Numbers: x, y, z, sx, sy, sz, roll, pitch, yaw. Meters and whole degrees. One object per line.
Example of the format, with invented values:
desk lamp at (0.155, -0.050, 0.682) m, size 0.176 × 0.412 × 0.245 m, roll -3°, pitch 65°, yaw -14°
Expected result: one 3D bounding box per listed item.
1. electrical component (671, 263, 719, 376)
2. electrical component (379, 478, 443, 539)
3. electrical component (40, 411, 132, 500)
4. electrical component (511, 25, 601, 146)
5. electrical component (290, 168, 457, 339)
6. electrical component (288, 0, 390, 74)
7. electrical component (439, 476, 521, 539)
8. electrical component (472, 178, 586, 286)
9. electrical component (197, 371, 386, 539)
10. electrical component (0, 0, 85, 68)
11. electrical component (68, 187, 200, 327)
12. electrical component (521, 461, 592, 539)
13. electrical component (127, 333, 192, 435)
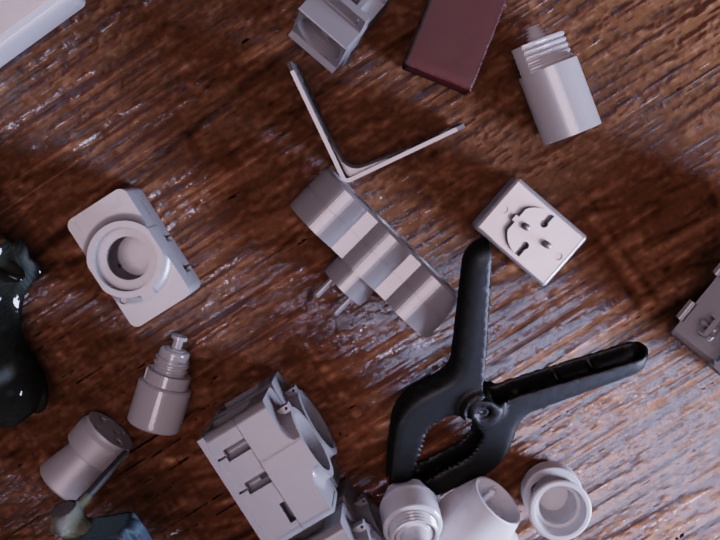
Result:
electrical component at (0.281, 0.017, 0.760) m, size 0.063 × 0.079 × 0.121 m, roll 40°, pitch 96°, yaw 19°
electrical component at (0.037, 0.181, 0.759) m, size 0.043 × 0.062 × 0.043 m, roll -3°, pitch 120°, yaw -5°
electrical component at (-0.202, 0.139, 0.797) m, size 0.045 × 0.045 × 0.055 m, roll 41°, pitch 95°, yaw -3°
electrical component at (0.136, -0.134, 0.759) m, size 0.043 × 0.043 × 0.081 m, roll -21°, pitch 95°, yaw 4°
electrical component at (0.000, 0.000, 0.773) m, size 0.138 × 0.052 × 0.073 m, roll 44°, pitch 95°, yaw -4°
electrical component at (-0.011, -0.179, 0.747) m, size 0.042 × 0.081 × 0.063 m, roll 41°, pitch 73°, yaw -3°
electrical component at (0.090, 0.200, 0.793) m, size 0.079 × 0.043 × 0.077 m, roll 32°, pitch 114°, yaw -24°
electrical component at (0.120, -0.026, 0.754) m, size 0.066 × 0.076 × 0.047 m, roll 40°, pitch 96°, yaw -3°
electrical component at (-0.032, 0.170, 0.765) m, size 0.060 × 0.105 × 0.186 m, roll -32°, pitch 94°, yaw 5°
electrical component at (-0.271, -0.204, 0.757) m, size 0.109 × 0.056 × 0.108 m, roll -34°, pitch 94°, yaw 5°
electrical component at (-0.162, -0.010, 0.775) m, size 0.050 × 0.055 × 0.089 m, roll -32°, pitch 94°, yaw 5°
electrical component at (0.142, 0.167, 0.785) m, size 0.045 × 0.055 × 0.045 m, roll 0°, pitch 96°, yaw 2°
electrical component at (-0.144, 0.085, 0.792) m, size 0.040 × 0.040 × 0.078 m, roll 18°, pitch 96°, yaw 0°
